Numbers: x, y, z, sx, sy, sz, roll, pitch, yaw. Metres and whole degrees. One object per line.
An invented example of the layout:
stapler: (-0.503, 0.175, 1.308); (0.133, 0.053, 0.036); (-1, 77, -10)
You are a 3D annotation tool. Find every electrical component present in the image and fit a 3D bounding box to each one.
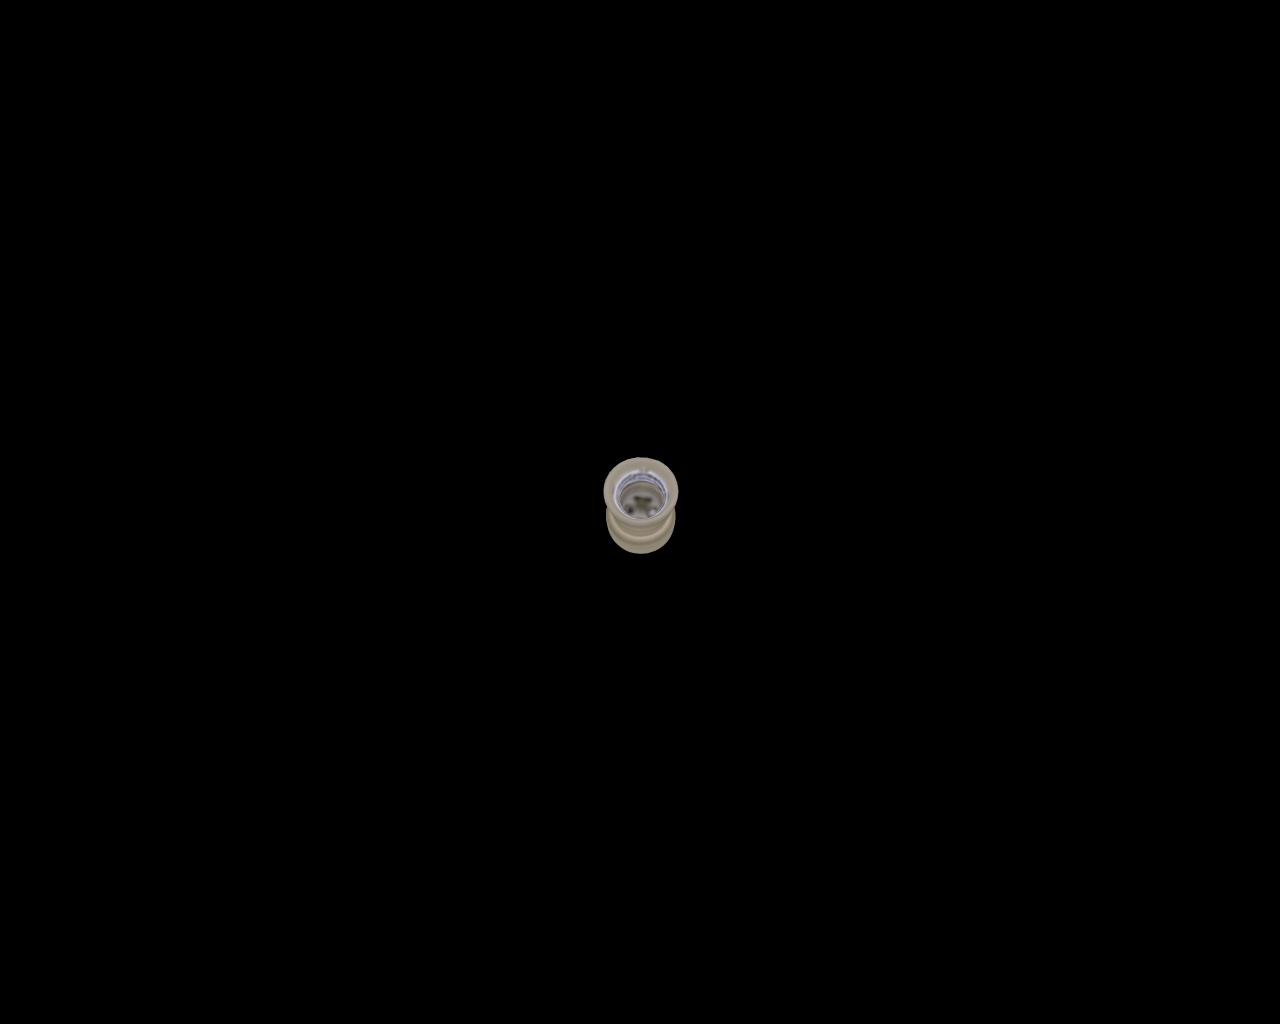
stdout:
electrical component: (0.001, -0.003, 0.650); (0.045, 0.045, 0.055); (0, -24, 0)
